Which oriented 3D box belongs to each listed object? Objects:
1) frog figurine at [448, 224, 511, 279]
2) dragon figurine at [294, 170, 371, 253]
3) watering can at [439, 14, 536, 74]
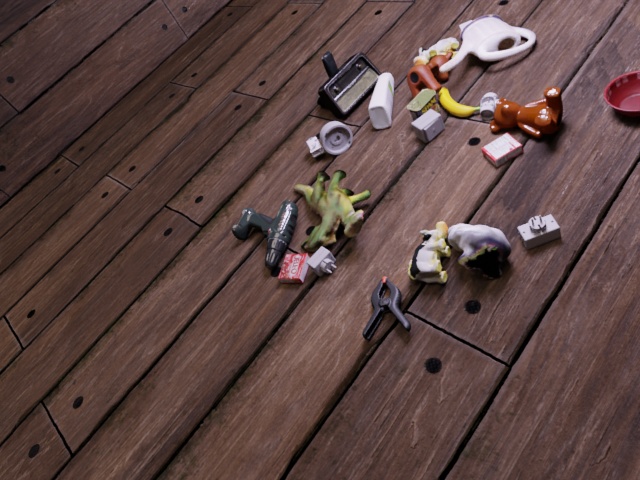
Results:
[{"bbox_3d":[0.380,-0.001,1.243,0.137,0.120,0.163,5,37,-6],"label":"frog figurine"},{"bbox_3d":[0.005,-0.078,1.549,0.409,0.120,0.246,1,57,52],"label":"dragon figurine"},{"bbox_3d":[0.536,-0.657,1.726,0.348,0.101,0.230,-15,44,-1],"label":"watering can"}]
